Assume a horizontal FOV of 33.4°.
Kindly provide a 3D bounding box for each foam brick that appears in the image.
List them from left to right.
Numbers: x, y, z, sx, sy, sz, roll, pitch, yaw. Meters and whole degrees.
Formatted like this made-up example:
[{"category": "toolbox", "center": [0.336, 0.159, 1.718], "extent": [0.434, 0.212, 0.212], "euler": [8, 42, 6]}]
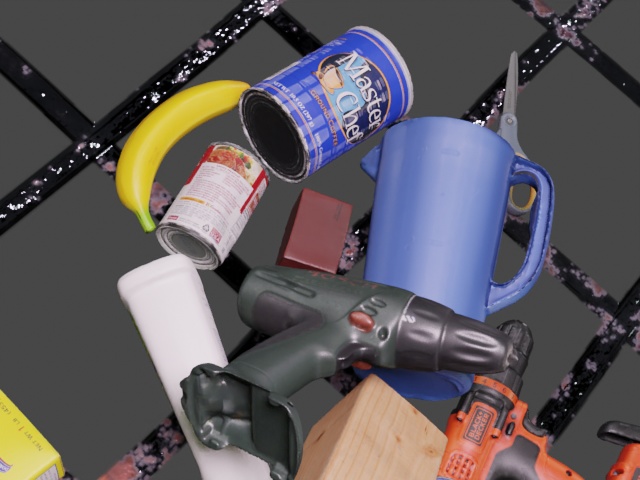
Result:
[{"category": "foam brick", "center": [-0.007, 0.001, 1.002], "extent": [0.053, 0.051, 0.078], "euler": [20, 62, -7]}]

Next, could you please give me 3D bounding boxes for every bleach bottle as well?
[{"category": "bleach bottle", "center": [-0.091, 0.142, 0.883], "extent": [0.068, 0.102, 0.251], "euler": [-23, 72, -5]}]

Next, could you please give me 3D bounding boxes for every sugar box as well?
[{"category": "sugar box", "center": [-0.297, 0.199, 0.824], "extent": [0.093, 0.048, 0.176], "euler": [40, 58, 20]}]

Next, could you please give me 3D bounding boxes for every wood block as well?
[{"category": "wood block", "center": [0.023, 0.206, 0.829], "extent": [0.090, 0.091, 0.205], "euler": [42, 28, -3]}]

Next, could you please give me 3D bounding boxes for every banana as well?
[{"category": "banana", "center": [-0.140, -0.096, 1.022], "extent": [0.069, 0.037, 0.197], "euler": [40, 61, -15]}]

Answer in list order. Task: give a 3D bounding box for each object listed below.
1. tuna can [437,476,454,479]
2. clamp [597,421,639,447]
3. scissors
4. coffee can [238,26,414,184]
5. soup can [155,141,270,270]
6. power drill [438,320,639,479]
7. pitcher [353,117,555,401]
[{"category": "tuna can", "center": [0.100, 0.246, 0.901], "extent": [0.086, 0.033, 0.086], "euler": [0, 97, 4]}, {"category": "clamp", "center": [0.374, 0.213, 1.015], "extent": [0.209, 0.036, 0.164], "euler": [-24, 74, -20]}, {"category": "scissors", "center": [0.182, -0.118, 1.131], "extent": [0.096, 0.016, 0.202], "euler": [1, 65, -15]}, {"category": "coffee can", "center": [0.006, -0.133, 1.040], "extent": [0.140, 0.103, 0.103], "euler": [-34, 78, -26]}, {"category": "soup can", "center": [-0.098, -0.031, 0.983], "extent": [0.068, 0.069, 0.102], "euler": [29, 62, -1]}, {"category": "power drill", "center": [0.209, 0.182, 0.962], "extent": [0.188, 0.057, 0.184], "euler": [25, 67, 9]}, {"category": "pitcher", "center": [0.112, 0.019, 0.981], "extent": [0.144, 0.149, 0.242], "euler": [25, 63, -27]}]
